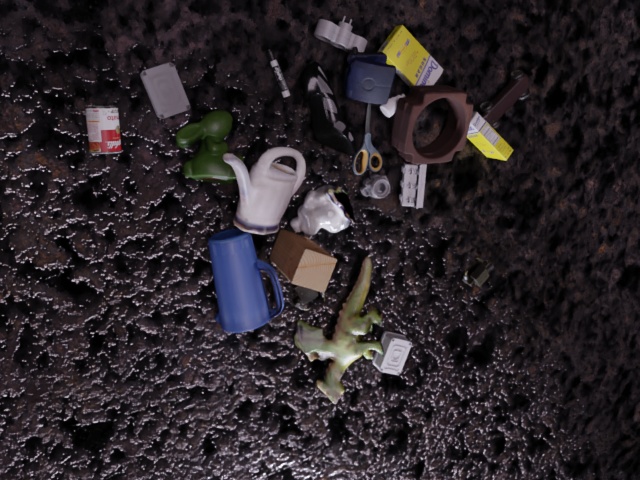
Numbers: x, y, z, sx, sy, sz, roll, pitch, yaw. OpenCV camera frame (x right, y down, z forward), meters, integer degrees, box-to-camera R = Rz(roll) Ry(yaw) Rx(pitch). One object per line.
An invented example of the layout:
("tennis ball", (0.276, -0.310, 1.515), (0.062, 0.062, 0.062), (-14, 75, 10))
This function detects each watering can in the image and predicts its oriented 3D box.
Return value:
("watering can", (-0.145, -0.117, 1.215), (0.350, 0.105, 0.221), (-14, 129, -61))

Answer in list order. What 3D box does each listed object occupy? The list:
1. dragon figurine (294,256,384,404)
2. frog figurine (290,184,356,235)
("dragon figurine", (0.047, 0.257, 1.457), (0.243, 0.122, 0.408), (-6, 96, -11))
("frog figurine", (0.004, -0.069, 1.370), (0.158, 0.126, 0.135), (-29, 128, 28))
